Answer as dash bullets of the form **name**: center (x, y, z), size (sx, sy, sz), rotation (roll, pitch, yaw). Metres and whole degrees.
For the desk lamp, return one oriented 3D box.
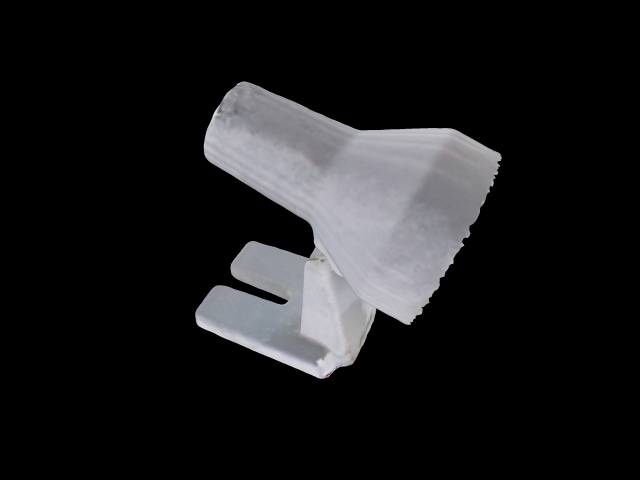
- **desk lamp**: center (0.004, 0.001, 0.400), size (0.202, 0.214, 0.118), rotation (17, 48, 17)
